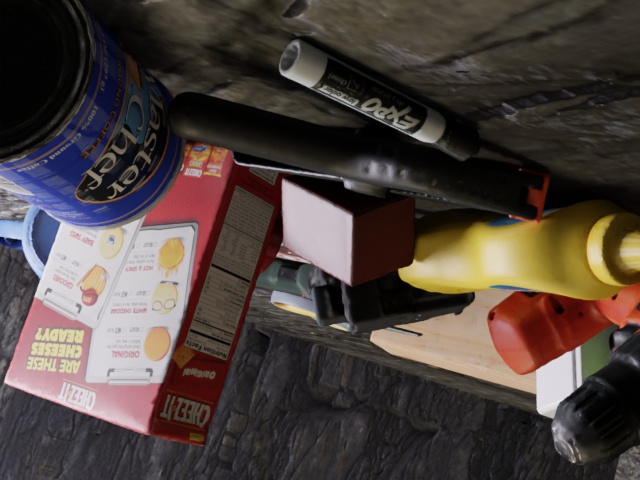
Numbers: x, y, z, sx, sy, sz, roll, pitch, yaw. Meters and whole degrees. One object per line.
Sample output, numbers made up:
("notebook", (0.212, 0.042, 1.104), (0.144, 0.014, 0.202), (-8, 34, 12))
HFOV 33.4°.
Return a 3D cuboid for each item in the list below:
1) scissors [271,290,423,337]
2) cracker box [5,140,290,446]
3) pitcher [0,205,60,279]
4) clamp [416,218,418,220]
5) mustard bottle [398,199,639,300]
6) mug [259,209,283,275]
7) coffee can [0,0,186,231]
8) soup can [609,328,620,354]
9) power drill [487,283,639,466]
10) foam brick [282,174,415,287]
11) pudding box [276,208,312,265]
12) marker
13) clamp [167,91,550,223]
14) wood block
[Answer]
("scissors", (0.038, 0.081, 1.036), (0.202, 0.016, 0.096), (13, 170, 39))
("cracker box", (-0.128, 0.029, 0.799), (0.164, 0.213, 0.072), (10, 169, 38))
("pitcher", (-0.263, 0.005, 1.153), (0.145, 0.149, 0.243), (57, 170, 1))
("clamp", (0.044, -0.010, 0.820), (0.120, 0.039, 0.172), (26, 172, -24))
("mustard bottle", (0.135, 0.006, 0.653), (0.096, 0.058, 0.192), (-4, -179, -28))
("mug", (-0.091, -0.019, 0.895), (0.081, 0.093, 0.117), (19, -156, -53))
("coffee can", (-0.141, -0.070, 0.566), (0.103, 0.103, 0.140), (14, 171, 14))
("soup can", (0.252, 0.073, 0.705), (0.102, 0.068, 0.068), (-26, 150, 25))
("power drill", (0.178, 0.059, 0.640), (0.057, 0.184, 0.188), (63, 164, -13))
("foam brick", (0.018, -0.012, 0.691), (0.052, 0.051, 0.078), (-18, -150, -32))
("pudding box", (-0.006, 0.001, 0.982), (0.113, 0.039, 0.090), (14, 171, 11))
("marker", (0.034, -0.067, 0.531), (0.121, 0.020, 0.020), (22, 170, -31))
("clamp", (0.025, -0.045, 0.625), (0.210, 0.036, 0.164), (12, -179, 2))
("wood block", (0.168, 0.091, 1.062), (0.206, 0.090, 0.090), (14, 171, 21))
